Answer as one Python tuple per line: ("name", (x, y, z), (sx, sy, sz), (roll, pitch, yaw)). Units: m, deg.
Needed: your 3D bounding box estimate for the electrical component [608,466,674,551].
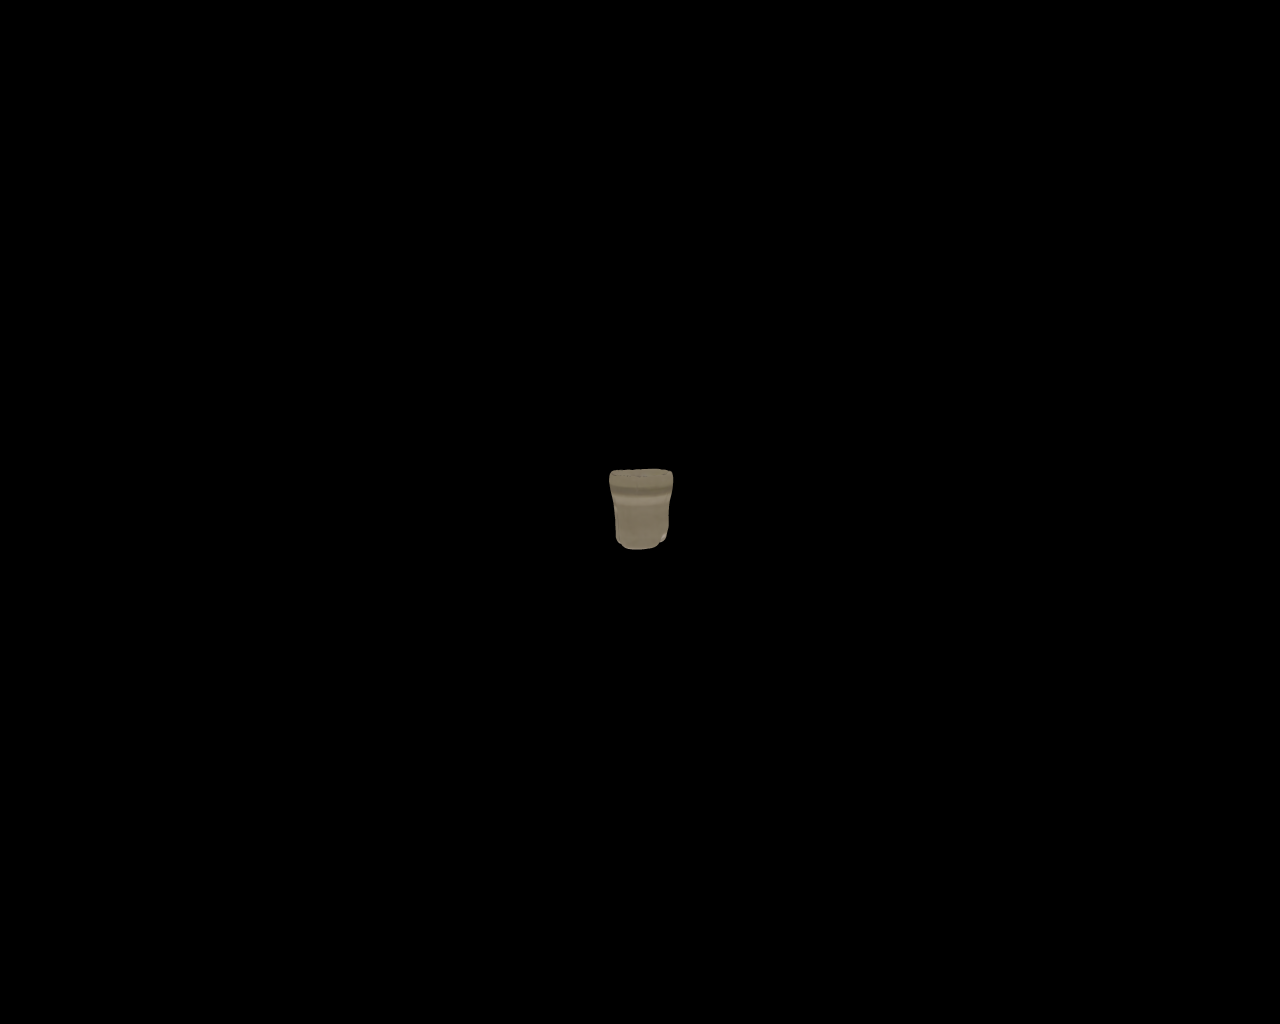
("electrical component", (0.001, -0.003, 0.650), (0.040, 0.046, 0.040), (0, 9, 0))
